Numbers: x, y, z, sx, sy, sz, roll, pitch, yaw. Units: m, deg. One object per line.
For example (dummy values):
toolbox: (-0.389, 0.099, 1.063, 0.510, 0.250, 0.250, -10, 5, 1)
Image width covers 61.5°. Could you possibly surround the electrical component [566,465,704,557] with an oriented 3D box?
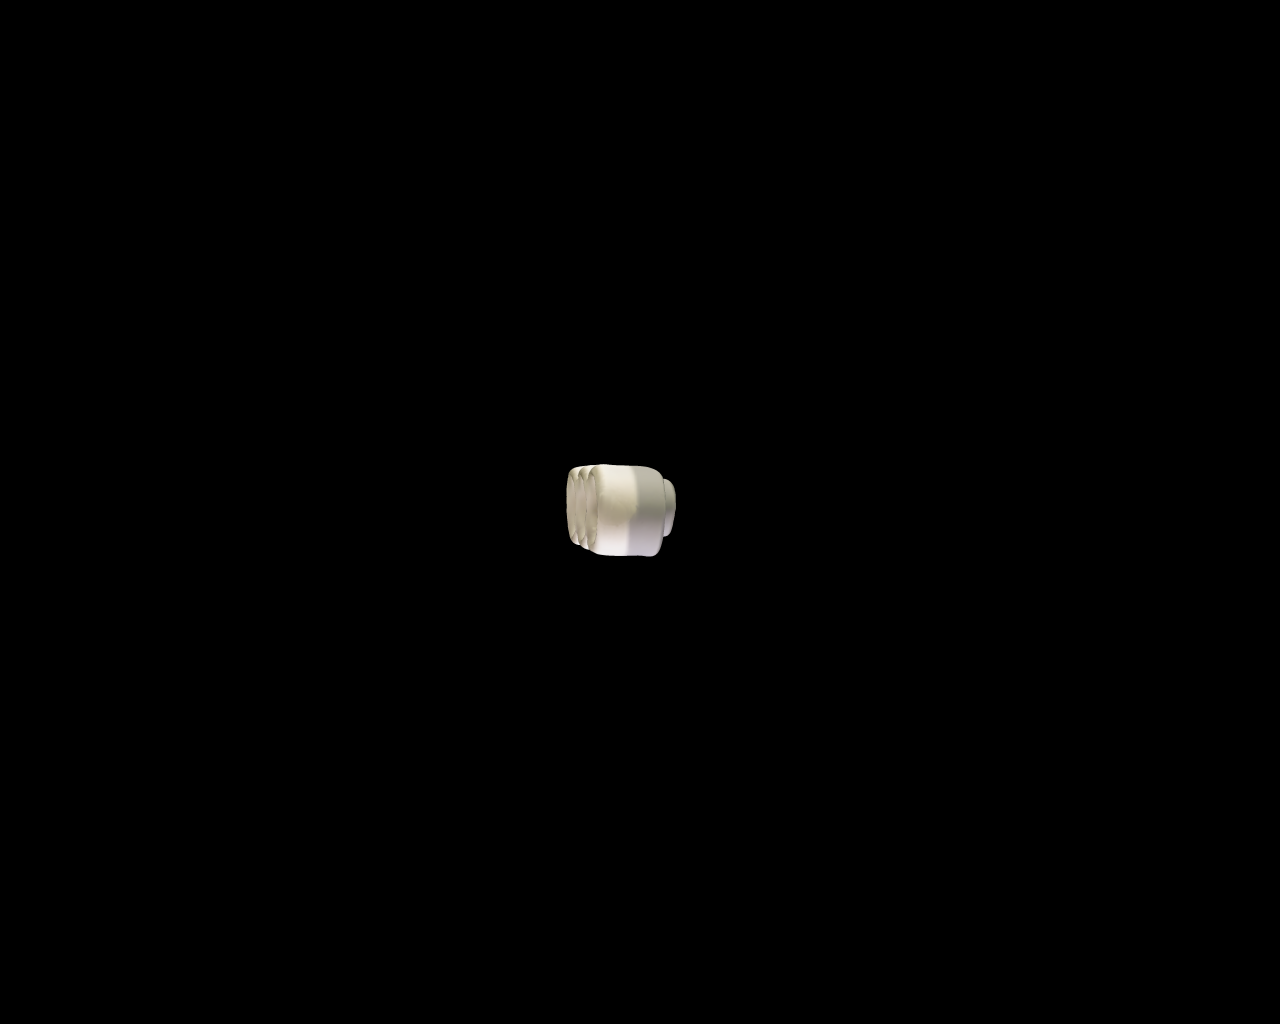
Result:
electrical component: (0.001, -0.003, 0.650, 0.074, 0.052, 0.138, -1, 3, -11)
